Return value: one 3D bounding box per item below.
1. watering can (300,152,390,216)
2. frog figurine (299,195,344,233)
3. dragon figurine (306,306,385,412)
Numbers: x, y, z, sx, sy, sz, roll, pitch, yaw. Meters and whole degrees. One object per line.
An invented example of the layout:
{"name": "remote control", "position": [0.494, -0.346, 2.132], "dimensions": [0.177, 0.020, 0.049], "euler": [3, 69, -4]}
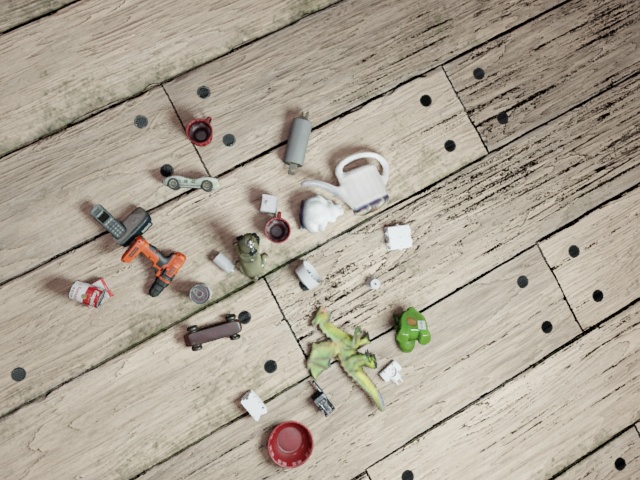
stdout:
{"name": "watering can", "position": [0.116, -0.190, 1.885], "dimensions": [0.350, 0.103, 0.224], "euler": [-25, 90, -17]}
{"name": "frog figurine", "position": [0.006, -0.094, 1.866], "dimensions": [0.159, 0.120, 0.140], "euler": [-2, 68, 4]}
{"name": "dragon figurine", "position": [0.074, 0.437, 1.855], "dimensions": [0.242, 0.122, 0.412], "euler": [-14, 85, 10]}
